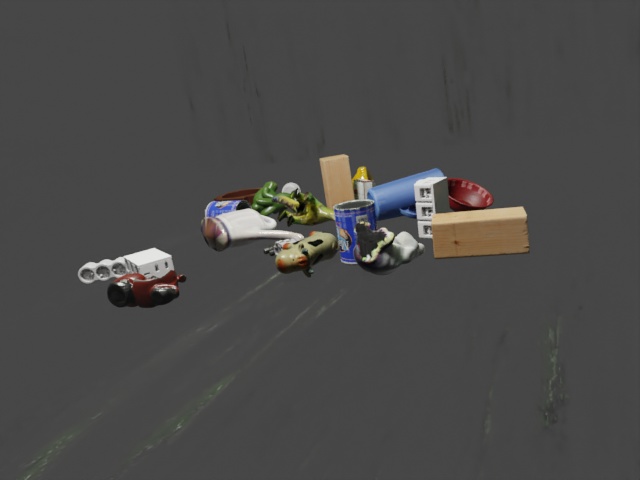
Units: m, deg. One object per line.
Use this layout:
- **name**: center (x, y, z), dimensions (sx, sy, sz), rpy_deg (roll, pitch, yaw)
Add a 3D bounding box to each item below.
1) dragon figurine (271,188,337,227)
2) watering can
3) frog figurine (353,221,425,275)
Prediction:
- **dragon figurine**: center (0.005, -0.082, 1.634), dimensions (0.242, 0.121, 0.414), rpy_deg (14, 8, -23)
- **watering can**: center (-0.222, -0.028, 1.574), dimensions (0.226, 0.102, 0.350), rpy_deg (-17, 24, -36)
- **frog figurine**: center (0.159, 0.031, 1.176), dimensions (0.137, 0.124, 0.158), rpy_deg (-7, -25, 44)
